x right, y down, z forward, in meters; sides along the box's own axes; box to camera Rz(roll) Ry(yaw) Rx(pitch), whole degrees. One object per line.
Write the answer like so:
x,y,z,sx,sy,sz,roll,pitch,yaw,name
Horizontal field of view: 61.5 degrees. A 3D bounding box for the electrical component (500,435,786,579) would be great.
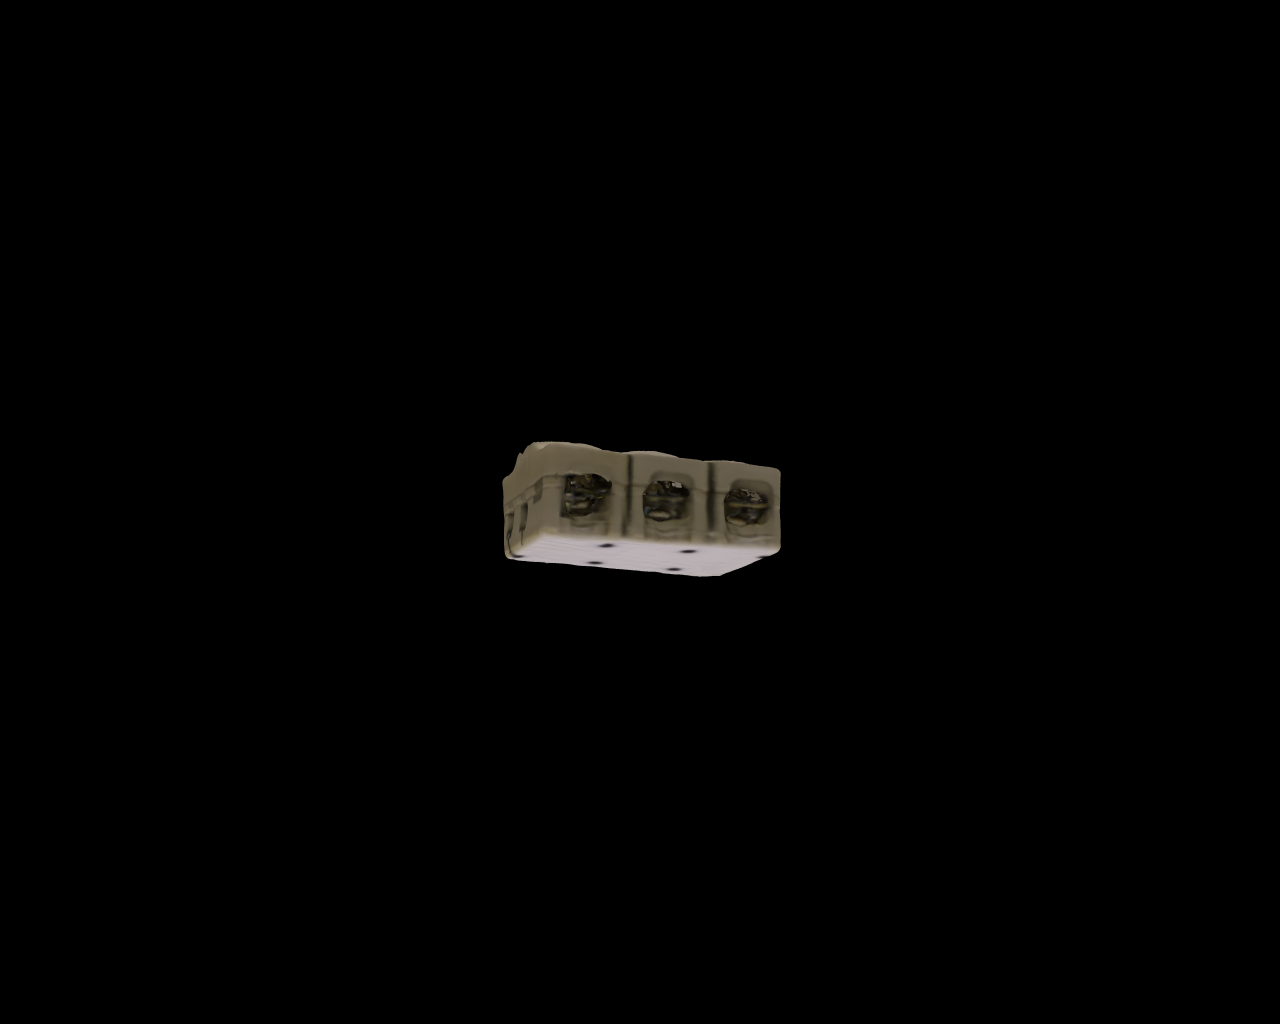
0.001,-0.003,0.650,0.150,0.062,0.089,6,-15,-22,electrical component
